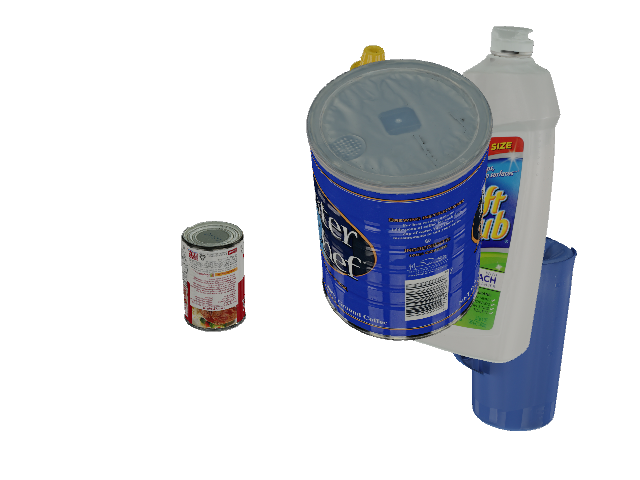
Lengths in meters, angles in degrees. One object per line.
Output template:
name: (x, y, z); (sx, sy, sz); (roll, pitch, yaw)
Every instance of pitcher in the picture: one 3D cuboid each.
pitcher: (0.245, 0.119, 1.376); (0.149, 0.243, 0.144); (5, 18, 16)

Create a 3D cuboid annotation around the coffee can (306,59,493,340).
coffee can: (0.048, -0.022, 0.638); (0.103, 0.102, 0.140); (0, -41, 5)

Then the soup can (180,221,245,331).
soup can: (-0.116, 0.038, 1.158); (0.068, 0.102, 0.068); (1, 25, 0)

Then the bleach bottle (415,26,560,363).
bleach bottle: (0.126, -0.038, 0.822); (0.103, 0.251, 0.067); (14, 20, 31)

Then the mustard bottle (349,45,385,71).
mustard bottle: (0.043, -0.096, 1.014); (0.058, 0.192, 0.096); (21, 41, 21)
